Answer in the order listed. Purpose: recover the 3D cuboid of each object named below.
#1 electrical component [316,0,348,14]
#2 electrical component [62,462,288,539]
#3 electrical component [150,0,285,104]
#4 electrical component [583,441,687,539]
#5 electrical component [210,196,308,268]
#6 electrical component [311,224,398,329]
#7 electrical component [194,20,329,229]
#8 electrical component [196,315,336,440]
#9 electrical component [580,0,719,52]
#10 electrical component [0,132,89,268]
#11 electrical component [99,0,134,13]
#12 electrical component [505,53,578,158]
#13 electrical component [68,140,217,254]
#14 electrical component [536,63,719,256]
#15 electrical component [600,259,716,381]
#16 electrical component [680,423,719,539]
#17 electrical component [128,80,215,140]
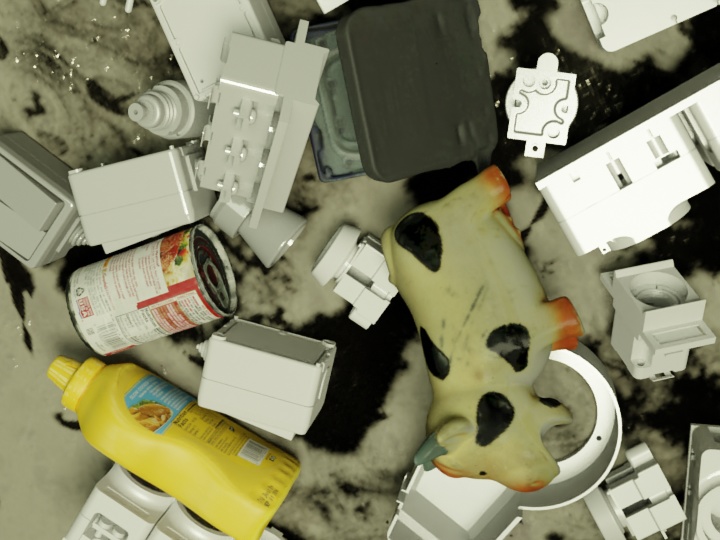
[{"bbox_3d":[-0.016,-0.206,0.710,0.066,0.048,0.055,-27,103,13],"label":"electrical component"},{"bbox_3d":[-0.125,0.199,0.785,0.150,0.089,0.061,33,104,2],"label":"electrical component"},{"bbox_3d":[-0.093,-0.167,0.726,0.062,0.061,0.096,-24,89,15],"label":"electrical component"},{"bbox_3d":[0.188,0.160,0.748,0.055,0.048,0.066,-28,95,6],"label":"electrical component"},{"bbox_3d":[-0.071,-0.035,0.753,0.055,0.045,0.045,40,105,0],"label":"electrical component"},{"bbox_3d":[0.000,0.000,0.748,0.055,0.048,0.066,34,104,-6],"label":"electrical component"},{"bbox_3d":[-0.065,-0.093,0.684,0.063,0.121,0.078,13,60,-8],"label":"electrical component"},{"bbox_3d":[-0.073,0.075,0.766,0.096,0.061,0.061,15,103,7],"label":"electrical component"},{"bbox_3d":[0.186,-0.177,0.675,0.089,0.055,0.050,-23,96,13],"label":"electrical component"},{"bbox_3d":[-0.236,-0.046,0.770,0.096,0.061,0.061,37,105,1],"label":"electrical component"},{"bbox_3d":[-0.159,-0.217,0.732,0.077,0.044,0.079,16,103,6],"label":"electrical component"},{"bbox_3d":[0.118,-0.107,0.701,0.048,0.055,0.066,8,102,8],"label":"electrical component"},{"bbox_3d":[-0.143,-0.052,0.753,0.096,0.061,0.061,-12,99,12],"label":"electrical component"},{"bbox_3d":[0.206,-0.080,0.666,0.186,0.105,0.060,-29,95,14],"label":"electrical component"},{"bbox_3d":[0.193,0.034,0.708,0.042,0.081,0.063,-11,128,-9],"label":"electrical component"},{"bbox_3d":[0.276,0.207,0.734,0.105,0.060,0.186,3,102,9],"label":"electrical component"},{"bbox_3d":[-0.130,-0.109,0.735,0.040,0.078,0.040,5,102,24],"label":"electrical component"}]
